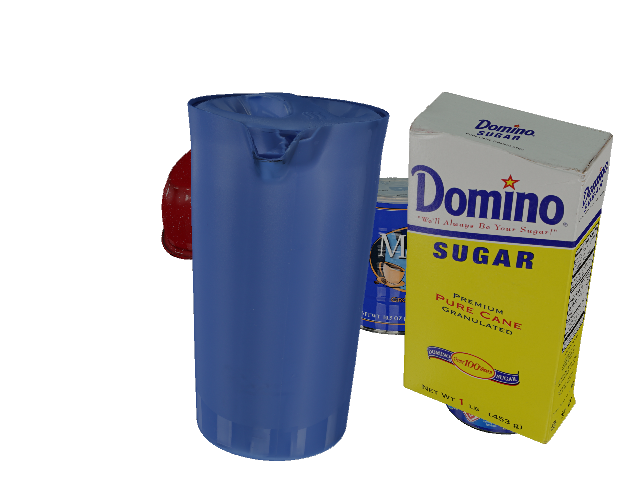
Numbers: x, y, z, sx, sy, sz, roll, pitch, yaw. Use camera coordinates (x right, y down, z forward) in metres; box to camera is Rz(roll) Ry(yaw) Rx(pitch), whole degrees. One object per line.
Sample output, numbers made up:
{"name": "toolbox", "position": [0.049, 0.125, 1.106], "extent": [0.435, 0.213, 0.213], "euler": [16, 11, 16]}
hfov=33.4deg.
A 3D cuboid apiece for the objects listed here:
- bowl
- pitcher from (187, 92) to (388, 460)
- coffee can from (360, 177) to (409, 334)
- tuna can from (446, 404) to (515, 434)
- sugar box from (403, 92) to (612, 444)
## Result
{"name": "bowl", "position": [-0.086, -0.054, 0.975], "extent": [0.162, 0.055, 0.162], "euler": [-22, 30, 13]}
{"name": "pitcher", "position": [-0.026, 0.019, 0.745], "extent": [0.148, 0.243, 0.145], "euler": [-9, 20, -40]}
{"name": "coffee can", "position": [0.079, 0.014, 1.086], "extent": [0.103, 0.140, 0.103], "euler": [0, 14, 0]}
{"name": "tuna can", "position": [0.137, 0.110, 0.818], "extent": [0.086, 0.034, 0.086], "euler": [0, 28, 0]}
{"name": "sugar box", "position": [0.092, 0.017, 0.559], "extent": [0.093, 0.176, 0.048], "euler": [18, 42, 27]}
